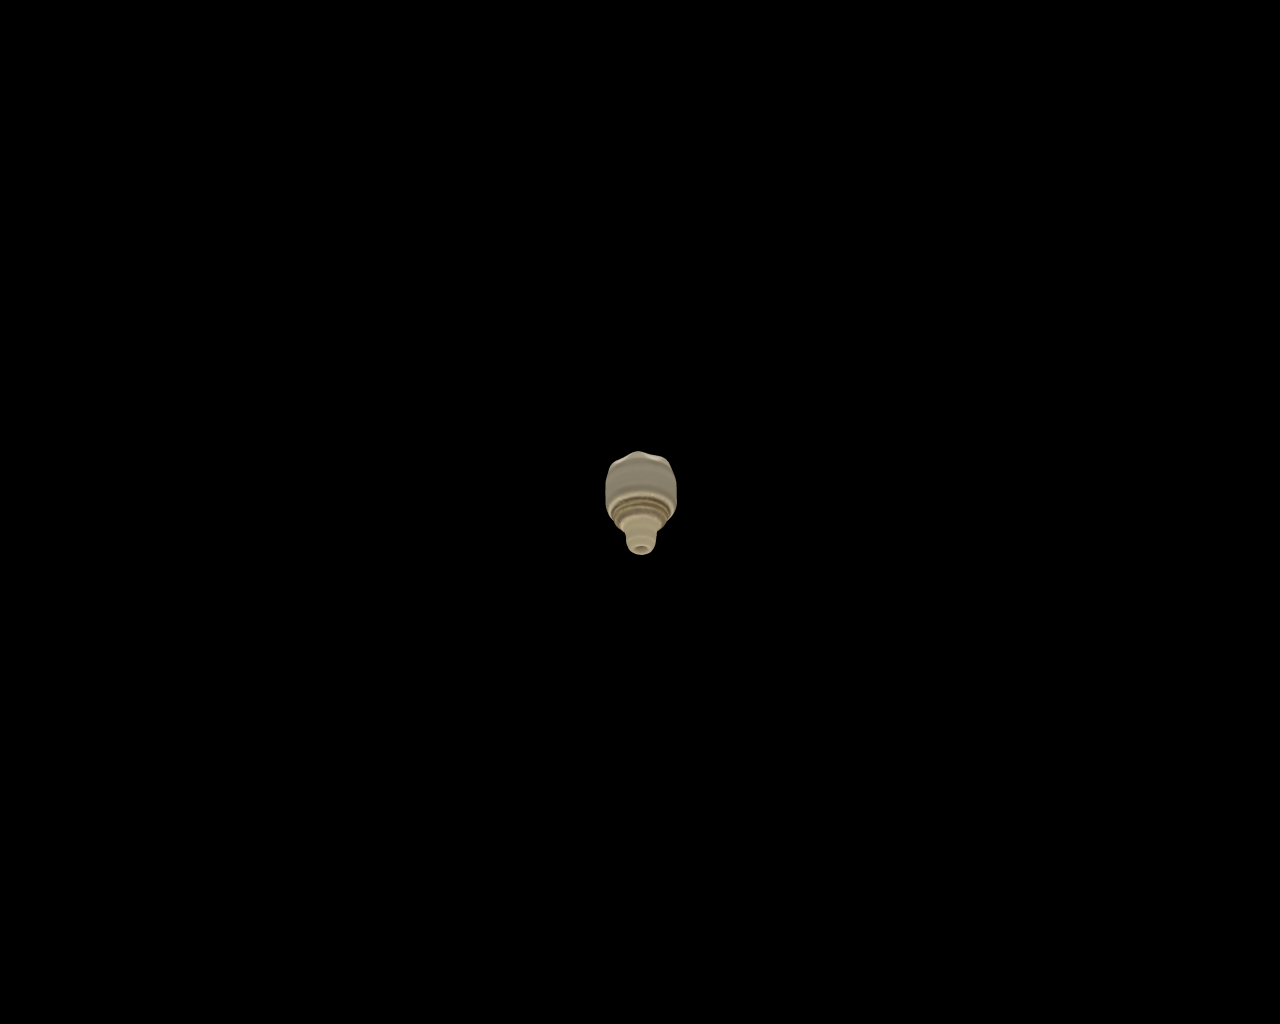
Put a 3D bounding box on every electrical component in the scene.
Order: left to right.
[{"bbox_3d":[0.001,-0.003,0.650,0.043,0.062,0.043,0,-33,0],"label":"electrical component"}]
